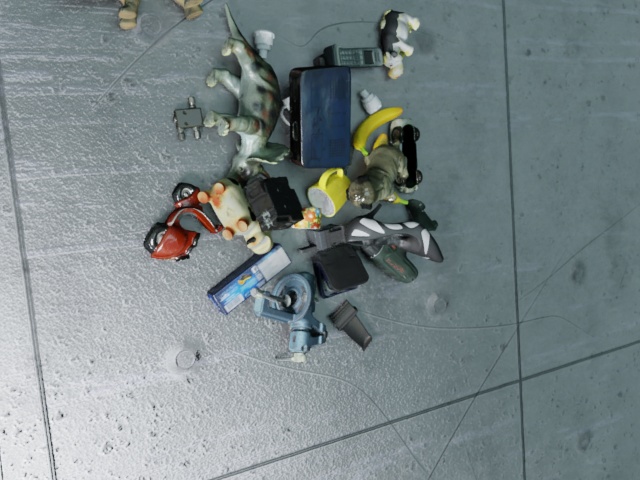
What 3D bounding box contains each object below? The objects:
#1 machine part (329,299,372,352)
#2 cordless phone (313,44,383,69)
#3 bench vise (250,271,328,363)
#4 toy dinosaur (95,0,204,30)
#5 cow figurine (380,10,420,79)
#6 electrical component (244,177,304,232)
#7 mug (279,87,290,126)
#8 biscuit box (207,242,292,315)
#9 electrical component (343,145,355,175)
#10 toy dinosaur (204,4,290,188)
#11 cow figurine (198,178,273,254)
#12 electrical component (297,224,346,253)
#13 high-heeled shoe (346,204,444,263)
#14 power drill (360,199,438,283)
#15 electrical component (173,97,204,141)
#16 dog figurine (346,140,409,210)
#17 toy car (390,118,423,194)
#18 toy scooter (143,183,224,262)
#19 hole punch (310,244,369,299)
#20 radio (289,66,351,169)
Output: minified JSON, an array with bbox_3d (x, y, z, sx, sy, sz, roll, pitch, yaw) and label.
[{"bbox_3d":[0.087,0.226,1.402,0.084,0.039,0.138,-44,109,-24],"label":"machine part"},{"bbox_3d":[0.085,-0.410,1.340,0.184,0.089,0.146,-14,99,-30],"label":"cordless phone"},{"bbox_3d":[-0.078,0.170,1.251,0.240,0.129,0.223,27,72,-50],"label":"bench vise"},{"bbox_3d":[-0.310,-0.569,1.118,0.471,0.105,0.198,-25,100,-28],"label":"toy dinosaur"},{"bbox_3d":[0.192,-0.508,1.394,0.098,0.068,0.167,18,82,-21],"label":"cow figurine"},{"bbox_3d":[-0.096,-0.083,1.215,0.134,0.058,0.115,-14,80,-59],"label":"electrical component"},{"bbox_3d":[-0.039,-0.313,1.283,0.107,0.081,0.109,46,72,-29],"label":"mug"},{"bbox_3d":[-0.165,0.087,1.251,0.203,0.063,0.059,-38,110,-20],"label":"biscuit box"},{"bbox_3d":[0.051,-0.217,1.352,0.078,0.045,0.102,19,84,-25],"label":"electrical component"},{"bbox_3d":[-0.150,-0.315,1.211,0.192,0.131,0.404,11,84,-40],"label":"toy dinosaur"},{"bbox_3d":[-0.174,-0.052,1.210,0.194,0.085,0.127,56,27,-9],"label":"cow figurine"},{"bbox_3d":[-0.003,-0.004,1.323,0.119,0.075,0.047,-14,101,-23],"label":"electrical component"},{"bbox_3d":[0.186,0.014,1.331,0.249,0.086,0.145,38,64,0],"label":"high-heeled shoe"},{"bbox_3d":[0.208,-0.012,1.427,0.232,0.086,0.207,47,68,-21],"label":"power drill"},{"bbox_3d":[-0.293,-0.268,1.187,0.063,0.021,0.094,-10,98,-26],"label":"electrical component"},{"bbox_3d":[0.139,-0.162,1.297,0.190,0.121,0.172,-20,119,-70],"label":"dog figurine"},{"bbox_3d":[0.229,-0.224,1.438,0.073,0.056,0.201,-9,98,-33],"label":"toy car"},{"bbox_3d":[-0.290,-0.023,1.176,0.135,0.075,0.184,34,73,-25],"label":"toy scooter"},{"bbox_3d":[0.046,0.081,1.356,0.142,0.092,0.116,-15,70,-23],"label":"hole punch"},{"bbox_3d":[0.000,-0.279,1.232,0.131,0.073,0.229,-10,110,-25],"label":"radio"}]
